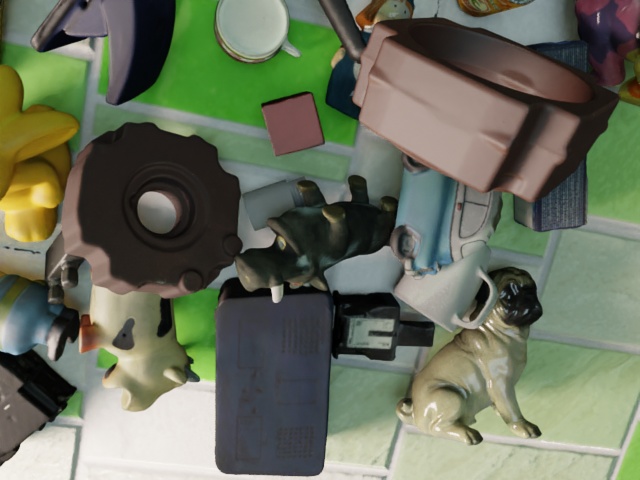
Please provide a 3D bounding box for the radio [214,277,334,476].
[{"bbox_3d":[-0.055,0.158,0.627,0.131,0.073,0.229,1,103,-7],"label":"radio"}]

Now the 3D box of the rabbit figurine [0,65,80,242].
[{"bbox_3d":[-0.290,-0.065,0.487,0.122,0.173,0.162,41,100,-11],"label":"rabbit figurine"}]

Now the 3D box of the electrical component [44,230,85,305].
[{"bbox_3d":[-0.269,0.017,0.566,0.021,0.094,0.063,18,135,-42],"label":"electrical component"}]

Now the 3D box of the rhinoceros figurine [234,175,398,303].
[{"bbox_3d":[-0.001,-0.002,0.564,0.190,0.073,0.112,-20,135,-35],"label":"rhinoceros figurine"}]

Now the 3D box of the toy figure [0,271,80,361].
[{"bbox_3d":[-0.347,0.065,0.561,0.180,0.082,0.089,17,90,-7],"label":"toy figure"}]

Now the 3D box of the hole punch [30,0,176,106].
[{"bbox_3d":[-0.177,-0.195,0.489,0.092,0.142,0.116,42,115,-14],"label":"hole punch"}]

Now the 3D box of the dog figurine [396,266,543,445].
[{"bbox_3d":[0.176,0.130,0.646,0.172,0.121,0.190,-4,91,-9],"label":"dog figurine"}]

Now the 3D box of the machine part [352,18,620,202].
[{"bbox_3d":[0.148,-0.127,0.493,0.202,0.201,0.087,34,128,24],"label":"machine part"}]

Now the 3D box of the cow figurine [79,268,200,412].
[{"bbox_3d":[-0.192,0.089,0.582,0.127,0.085,0.194,4,95,-21],"label":"cow figurine"}]

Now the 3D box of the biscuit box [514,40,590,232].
[{"bbox_3d":[0.257,-0.114,0.601,0.063,0.059,0.202,-7,106,-5],"label":"biscuit box"}]

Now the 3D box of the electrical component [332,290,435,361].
[{"bbox_3d":[0.072,0.101,0.640,0.119,0.048,0.074,0,105,-8],"label":"electrical component"}]

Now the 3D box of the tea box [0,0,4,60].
[{"bbox_3d":[-0.340,-0.225,0.470,0.098,0.068,0.169,18,118,-10],"label":"tea box"}]

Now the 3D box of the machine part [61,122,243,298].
[{"bbox_3d":[-0.158,-0.028,0.526,0.179,0.056,0.179,9,75,-35],"label":"machine part"}]

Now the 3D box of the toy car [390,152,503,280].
[{"bbox_3d":[0.135,-0.037,0.554,0.103,0.109,0.161,6,80,21],"label":"toy car"}]

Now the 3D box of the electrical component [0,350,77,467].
[{"bbox_3d":[-0.366,0.172,0.598,0.115,0.058,0.134,-43,106,3],"label":"electrical component"}]

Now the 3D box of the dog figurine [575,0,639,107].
[{"bbox_3d":[0.306,-0.249,0.518,0.108,0.192,0.219,-33,122,8],"label":"dog figurine"}]

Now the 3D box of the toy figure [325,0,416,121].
[{"bbox_3d":[0.058,-0.201,0.557,0.064,0.058,0.154,16,103,-50],"label":"toy figure"}]

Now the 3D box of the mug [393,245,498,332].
[{"bbox_3d":[0.152,0.043,0.607,0.080,0.110,0.107,31,91,-38],"label":"mug"}]
